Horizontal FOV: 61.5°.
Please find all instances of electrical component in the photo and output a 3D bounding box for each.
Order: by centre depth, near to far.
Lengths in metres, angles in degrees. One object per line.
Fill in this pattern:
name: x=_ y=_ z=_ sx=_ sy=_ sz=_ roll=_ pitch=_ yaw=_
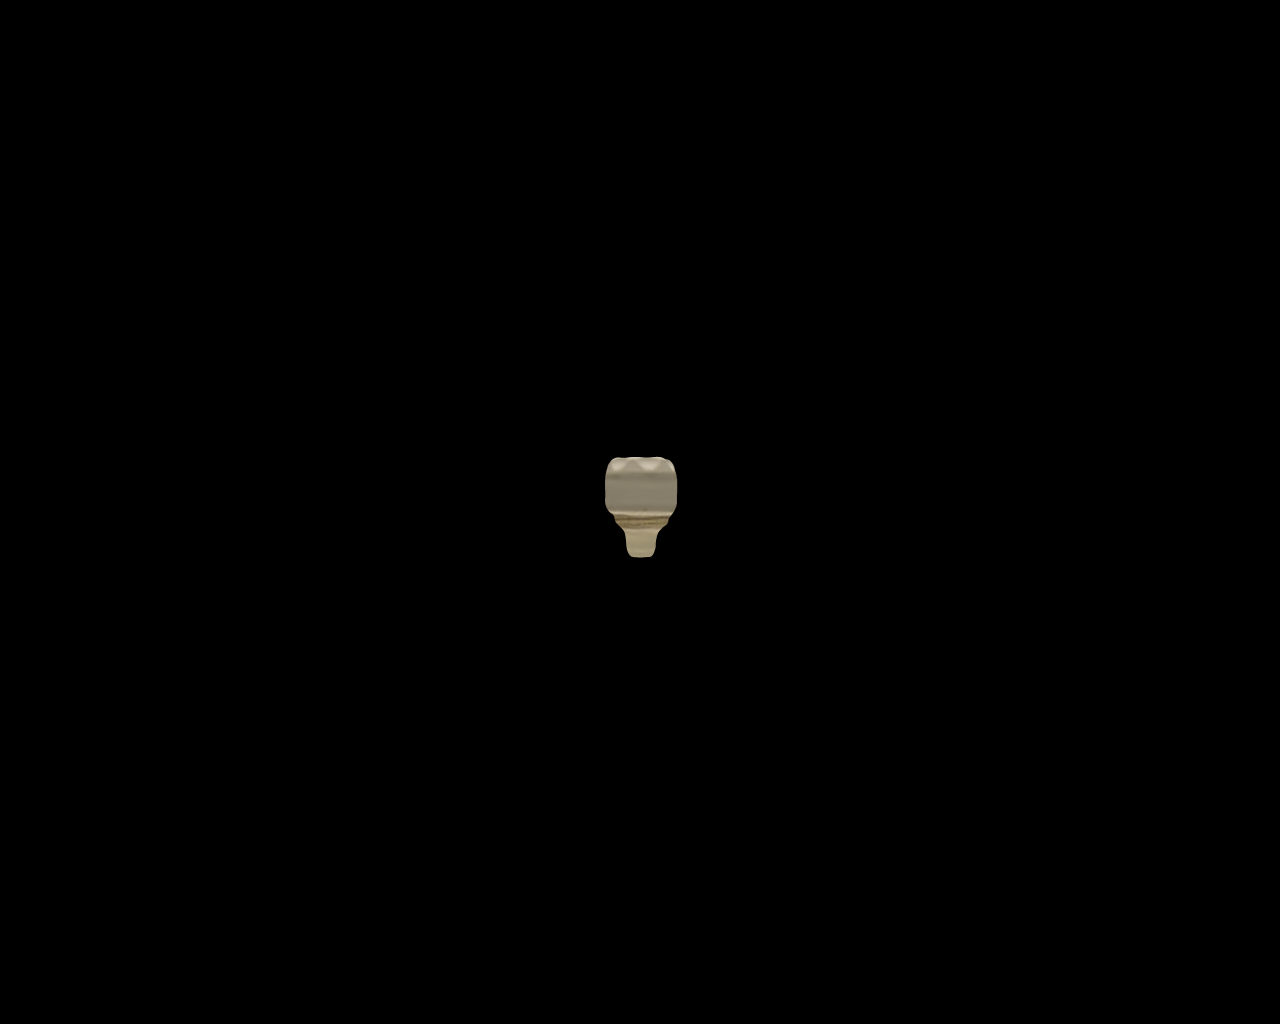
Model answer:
electrical component: x=0.001 y=-0.003 z=0.650 sx=0.043 sy=0.062 sz=0.043 roll=0 pitch=0 yaw=0
